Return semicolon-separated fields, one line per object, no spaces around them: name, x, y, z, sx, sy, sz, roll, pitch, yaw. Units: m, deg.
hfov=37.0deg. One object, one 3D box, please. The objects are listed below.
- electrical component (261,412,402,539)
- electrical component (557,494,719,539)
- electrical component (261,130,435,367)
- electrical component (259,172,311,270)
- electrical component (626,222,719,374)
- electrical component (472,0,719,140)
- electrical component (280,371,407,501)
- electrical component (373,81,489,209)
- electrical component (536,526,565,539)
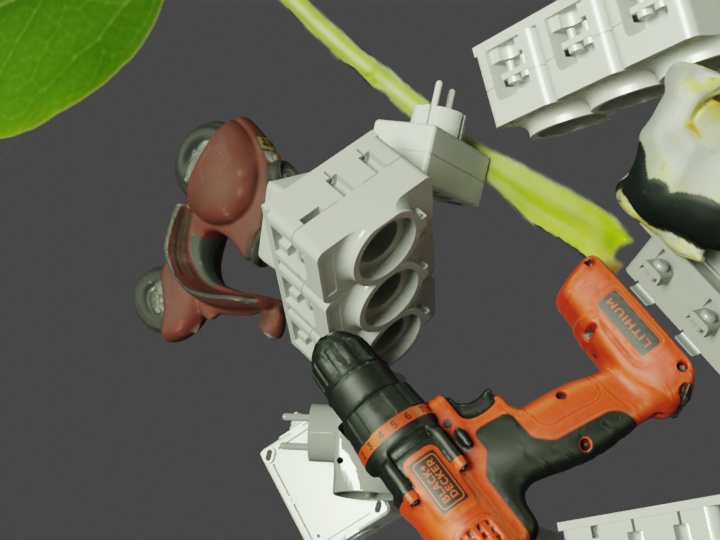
electrical component;-0.019;0.140;0.738;0.062;0.061;0.096;-33;70;7
electrical component;0.212;0.143;0.546;0.186;0.105;0.060;-22;68;40
electrical component;0.000;0.000;0.692;0.089;0.150;0.062;-36;58;-21
electrical component;-0.020;-0.035;0.762;0.061;0.096;0.061;33;126;35
electrical component;0.215;0.020;0.614;0.121;0.079;0.063;53;131;28
electrical component;0.155;-0.131;0.636;0.150;0.089;0.061;-20;83;51
electrical component;-0.011;0.105;0.686;0.079;0.043;0.077;2;71;5
electrical component;0.051;-0.089;0.729;0.047;0.083;0.075;11;86;33
electrical component;0.096;0.187;0.658;0.096;0.061;0.061;14;88;34
